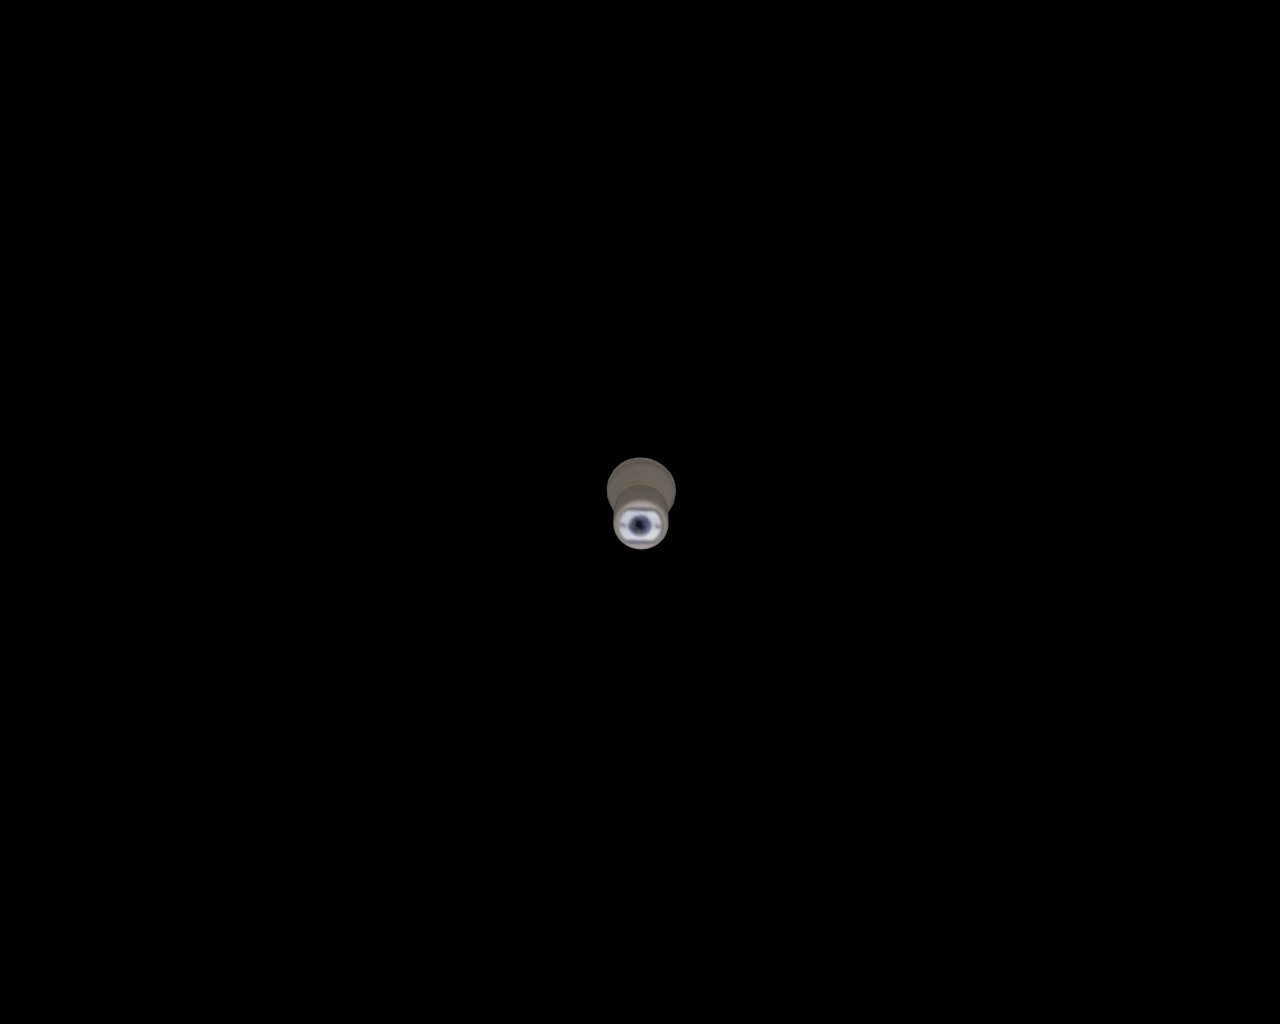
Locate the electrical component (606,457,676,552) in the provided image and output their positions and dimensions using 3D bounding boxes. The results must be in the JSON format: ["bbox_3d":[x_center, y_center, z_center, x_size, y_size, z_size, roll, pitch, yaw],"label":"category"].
[{"bbox_3d":[0.001,-0.003,0.650,0.044,0.044,0.065,0,21,0],"label":"electrical component"}]
